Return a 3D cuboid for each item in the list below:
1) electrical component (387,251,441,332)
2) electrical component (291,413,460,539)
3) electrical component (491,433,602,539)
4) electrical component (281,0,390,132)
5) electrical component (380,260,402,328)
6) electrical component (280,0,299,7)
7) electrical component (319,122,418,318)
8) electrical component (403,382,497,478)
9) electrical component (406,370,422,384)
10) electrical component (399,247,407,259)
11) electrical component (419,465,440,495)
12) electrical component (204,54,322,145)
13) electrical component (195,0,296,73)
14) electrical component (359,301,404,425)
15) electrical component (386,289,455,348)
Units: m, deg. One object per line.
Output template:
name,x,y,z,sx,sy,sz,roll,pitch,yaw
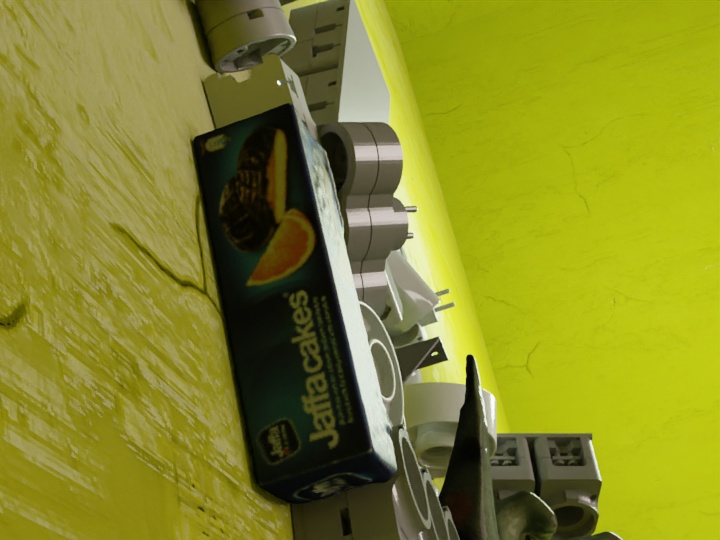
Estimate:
electrical component,0.021,0.020,0.941,0.077,0.043,0.079,49,47,3
electrical component,0.015,0.149,0.607,0.150,0.062,0.089,64,12,-48
electrical component,0.142,0.229,0.943,0.060,0.105,0.186,-92,-177,-52
electrical component,-0.023,-0.111,0.821,0.186,0.060,0.105,-86,159,-44
electrical component,0.000,0.000,0.875,0.075,0.047,0.083,-82,153,-72
electrical component,-0.049,-0.257,0.856,0.057,0.113,0.078,-78,150,-68
electrical component,0.008,-0.030,0.717,0.052,0.074,0.138,29,-62,51
electrical component,0.062,0.124,0.866,0.099,0.099,0.064,64,18,-48
electrical component,0.040,0.100,0.979,0.061,0.035,0.035,66,10,-54
electrical component,0.014,-0.035,1.057,0.077,0.043,0.079,54,20,-66
electrical component,0.039,0.175,0.782,0.081,0.043,0.043,-86,157,-69
electrical component,-0.054,-0.078,0.664,0.056,0.050,0.089,18,55,-79
electrical component,-0.075,-0.159,0.688,0.055,0.055,0.047,9,61,-81
electrical component,-0.015,0.068,0.660,0.099,0.064,0.099,48,33,-48
electrical component,0.050,0.038,1.017,0.044,0.079,0.077,-99,169,-49
